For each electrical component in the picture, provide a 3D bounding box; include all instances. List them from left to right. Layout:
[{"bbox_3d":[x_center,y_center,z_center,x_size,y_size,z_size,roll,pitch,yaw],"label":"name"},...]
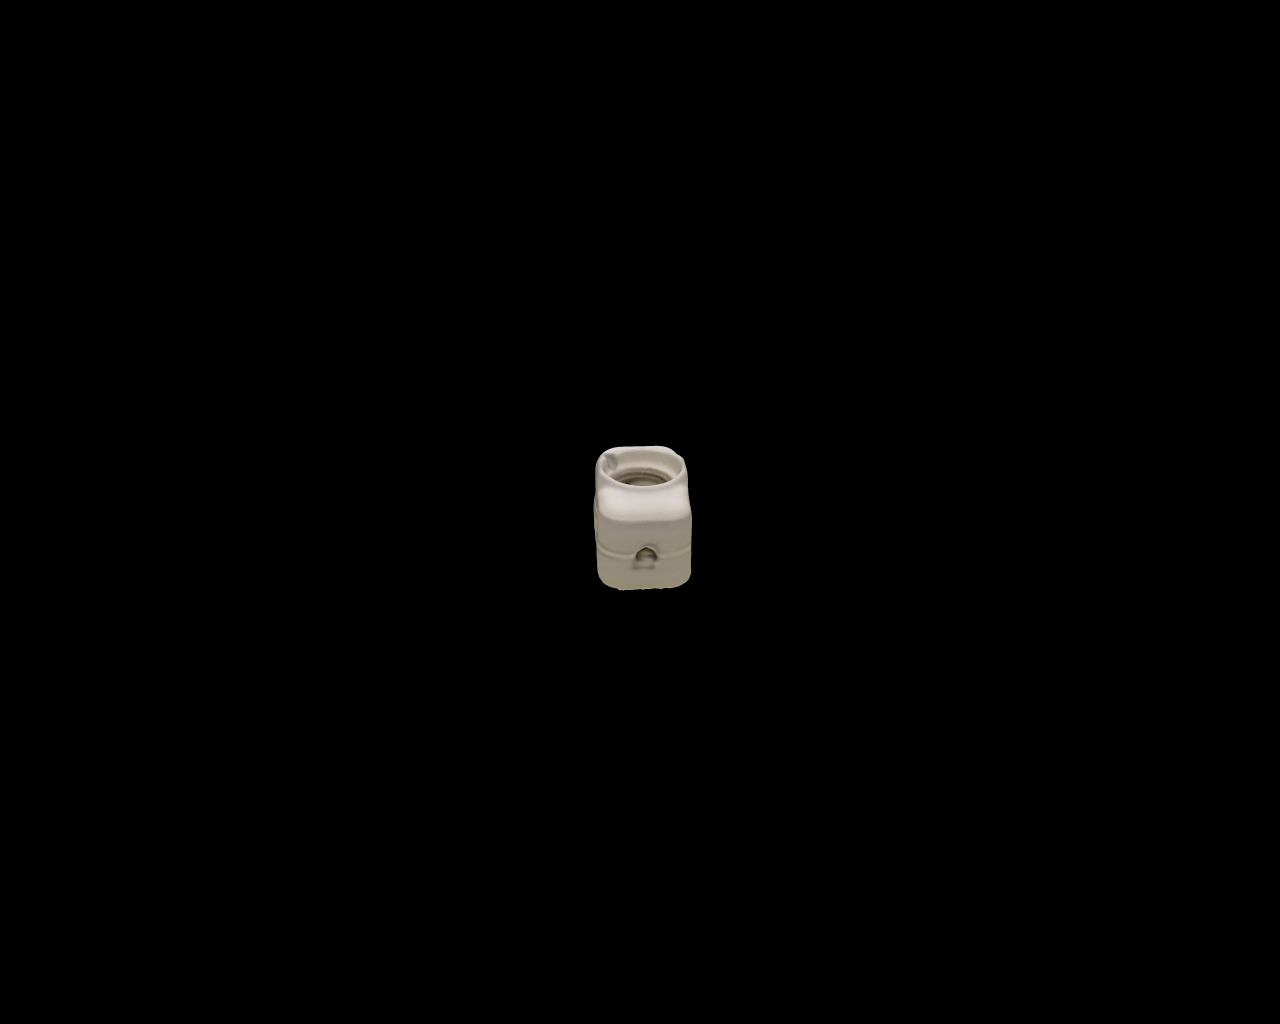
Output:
[{"bbox_3d":[0.001,-0.003,0.650,0.054,0.059,0.095,-2,27,-3],"label":"electrical component"}]
